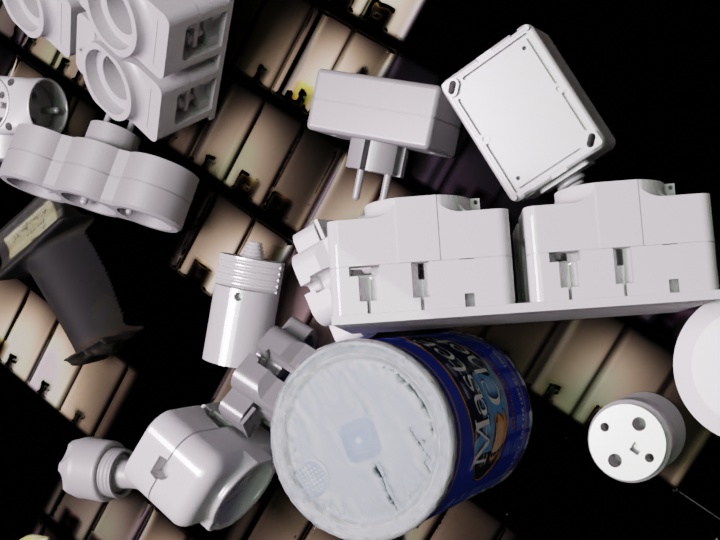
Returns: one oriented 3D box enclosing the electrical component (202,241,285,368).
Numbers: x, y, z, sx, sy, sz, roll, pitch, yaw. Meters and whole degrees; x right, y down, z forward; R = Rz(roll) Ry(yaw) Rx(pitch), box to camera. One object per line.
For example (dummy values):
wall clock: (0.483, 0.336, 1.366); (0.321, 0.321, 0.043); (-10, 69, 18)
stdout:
electrical component: (-0.076, 0.021, 0.707); (0.043, 0.043, 0.081); (11, 93, 25)

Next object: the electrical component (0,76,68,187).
electrical component: (-0.262, -0.101, 0.797); (0.077, 0.044, 0.079); (2, 90, 25)

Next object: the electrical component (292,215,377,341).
electrical component: (0.000, 0.000, 0.665); (0.057, 0.058, 0.078); (-29, 77, 25)

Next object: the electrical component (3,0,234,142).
electrical component: (-0.174, -0.185, 0.721); (0.186, 0.060, 0.105); (43, 142, 20)

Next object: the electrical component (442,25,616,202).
electrical component: (0.103, -0.083, 0.621); (0.062, 0.061, 0.096); (-34, 83, 21)

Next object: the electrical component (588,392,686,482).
electrical component: (0.153, 0.091, 0.592); (0.045, 0.055, 0.045); (-1, 88, 25)

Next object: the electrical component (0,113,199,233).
electrical component: (-0.175, -0.079, 0.744); (0.138, 0.052, 0.073); (15, 78, 14)

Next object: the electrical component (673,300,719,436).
electrical component: (0.210, 0.050, 0.568); (0.080, 0.051, 0.080); (-1, 88, 25)

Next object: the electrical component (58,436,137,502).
electrical component: (-0.175, 0.140, 0.751); (0.062, 0.043, 0.043); (4, 90, 24)

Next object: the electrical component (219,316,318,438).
electrical component: (-0.042, 0.076, 0.679); (0.057, 0.058, 0.078); (30, 66, 21)

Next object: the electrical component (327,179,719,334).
electrical component: (0.081, -0.004, 0.569); (0.186, 0.105, 0.060); (-4, 84, 4)

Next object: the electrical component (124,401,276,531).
electrical component: (-0.094, 0.124, 0.685); (0.059, 0.095, 0.053); (37, 104, 21)

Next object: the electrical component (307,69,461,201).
electrical component: (0.013, -0.078, 0.666); (0.083, 0.047, 0.075); (13, 94, 25)
